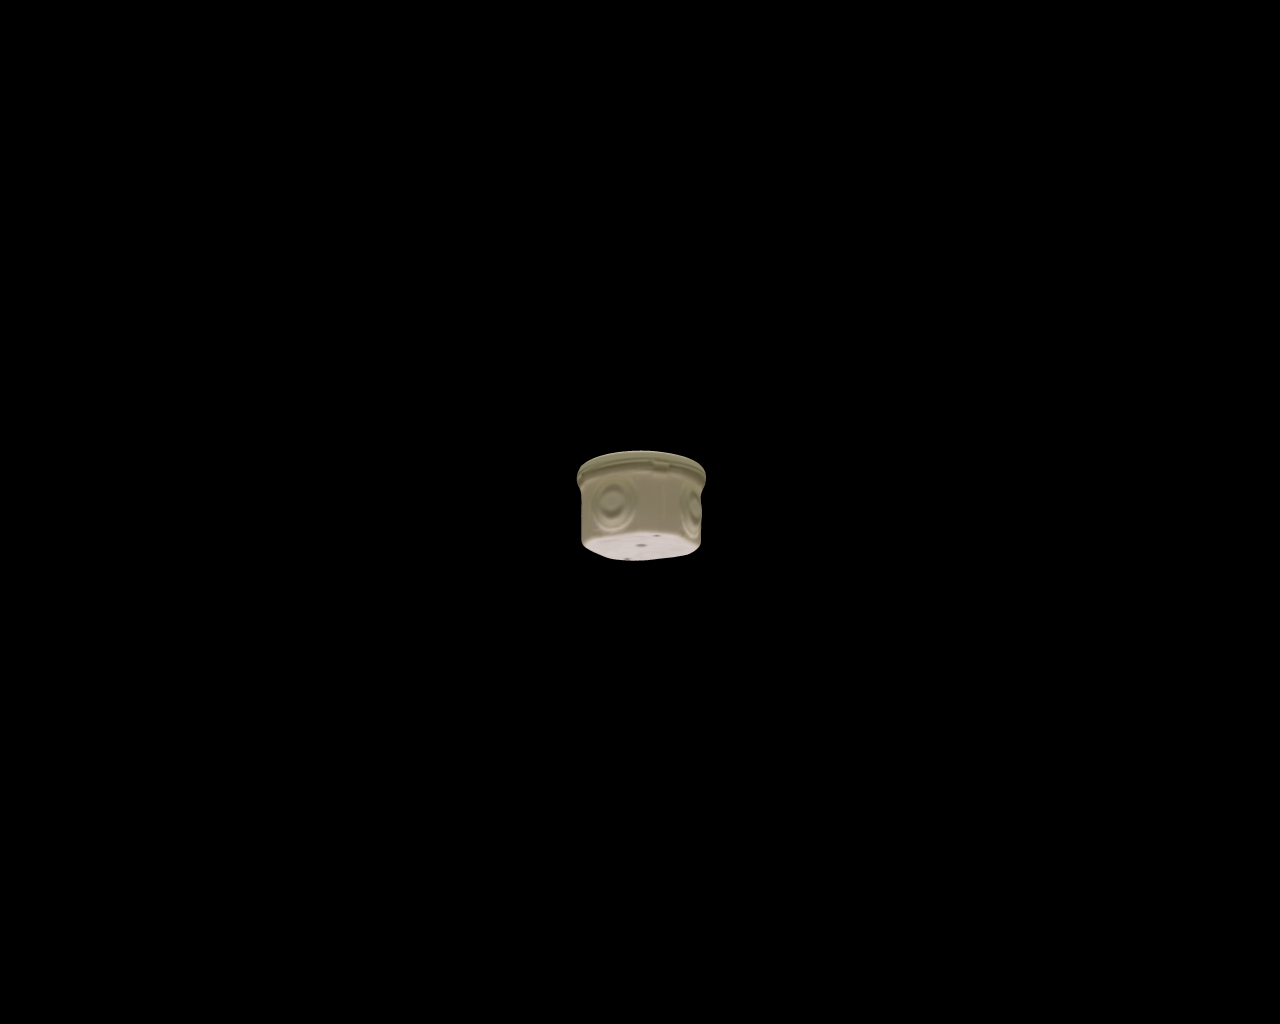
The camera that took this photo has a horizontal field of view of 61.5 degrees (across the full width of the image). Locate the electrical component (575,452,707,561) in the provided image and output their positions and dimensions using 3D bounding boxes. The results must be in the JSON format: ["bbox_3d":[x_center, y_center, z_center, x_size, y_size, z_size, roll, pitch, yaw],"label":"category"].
[{"bbox_3d":[0.001,-0.003,0.650,0.080,0.051,0.080,0,-16,0],"label":"electrical component"}]
